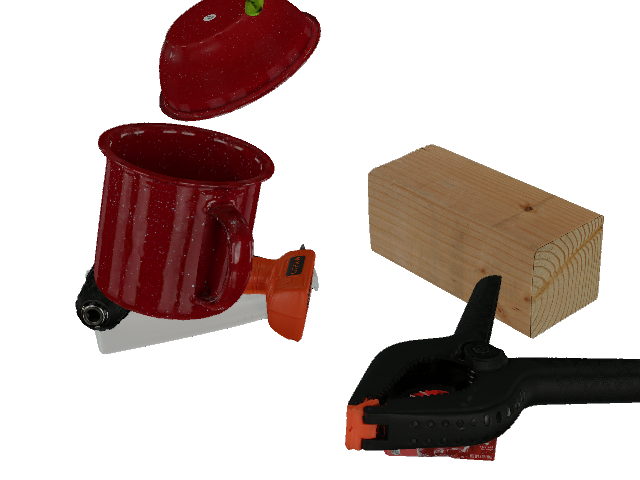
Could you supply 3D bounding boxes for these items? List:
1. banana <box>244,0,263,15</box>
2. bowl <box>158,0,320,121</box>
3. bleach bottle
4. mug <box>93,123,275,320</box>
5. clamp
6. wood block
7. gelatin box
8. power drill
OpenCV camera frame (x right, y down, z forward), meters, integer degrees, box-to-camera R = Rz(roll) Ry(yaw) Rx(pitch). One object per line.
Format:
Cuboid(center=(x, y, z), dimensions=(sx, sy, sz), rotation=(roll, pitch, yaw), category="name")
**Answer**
Cuboid(center=(-0.104, -0.194, 0.682), dimensions=(0.198, 0.069, 0.037), rotation=(19, -34, 29), category="banana")
Cuboid(center=(-0.084, -0.176, 0.942), dimensions=(0.162, 0.055, 0.162), rotation=(-20, 35, 15), category="bowl")
Cuboid(center=(-0.128, 0.059, 1.190), dimensions=(0.250, 0.068, 0.103), rotation=(-10, 35, -14), category="bleach bottle")
Cuboid(center=(-0.070, -0.005, 0.565), dimensions=(0.093, 0.081, 0.117), rotation=(-6, 28, -37), category="mug")
Cuboid(center=(0.094, 0.077, 0.655), dimensions=(0.209, 0.036, 0.165), rotation=(-13, 27, -29), category="clamp")
Cuboid(center=(0.145, -0.006, 0.976), dimensions=(0.090, 0.090, 0.206), rotation=(-25, 36, -31), category="wood block")
Cuboid(center=(0.096, 0.135, 0.843), dimensions=(0.089, 0.073, 0.030), rotation=(3, 22, 2), category="gelatin box")
Cuboid(center=(-0.102, 0.038, 0.916), dimensions=(0.187, 0.057, 0.184), rotation=(10, 22, 2), category="power drill")
